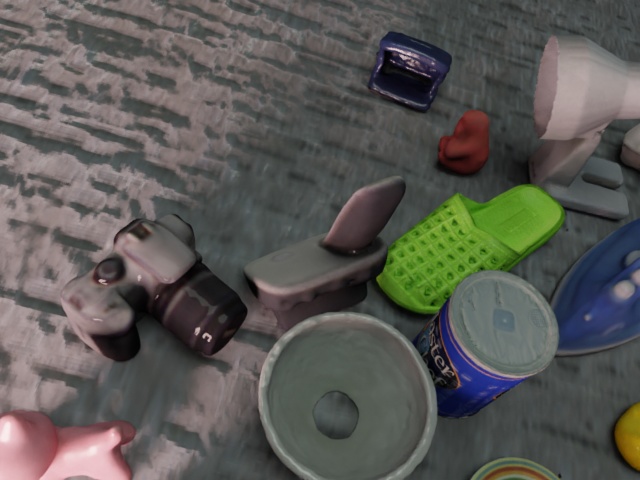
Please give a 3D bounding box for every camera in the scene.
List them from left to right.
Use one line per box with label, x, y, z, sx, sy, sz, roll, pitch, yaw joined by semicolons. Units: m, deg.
camera;-0.149;0.056;0.552;0.136;0.101;0.143;37;58;11

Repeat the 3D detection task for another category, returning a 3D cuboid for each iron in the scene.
iron;0.367;0.040;0.654;0.259;0.141;0.118;-29;69;-27

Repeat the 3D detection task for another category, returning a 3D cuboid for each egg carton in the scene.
egg carton;0.519;-0.142;0.845;0.150;0.069;0.107;-30;69;-27

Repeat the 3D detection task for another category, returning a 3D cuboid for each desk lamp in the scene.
desk lamp;0.344;-0.144;0.721;0.203;0.213;0.118;13;57;-4

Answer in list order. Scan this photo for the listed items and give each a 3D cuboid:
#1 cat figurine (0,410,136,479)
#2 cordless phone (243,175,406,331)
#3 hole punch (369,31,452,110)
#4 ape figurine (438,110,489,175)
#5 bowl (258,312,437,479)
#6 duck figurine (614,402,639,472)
cat figurine;-0.218;0.167;0.457;0.128;0.118;0.067;-3;59;-14
cordless phone;0.005;0.002;0.570;0.148;0.185;0.094;-24;66;-24
hole punch;0.132;-0.259;0.818;0.108;0.091;0.101;22;56;2
ape figurine;0.194;-0.135;0.754;0.078;0.092;0.076;-33;70;-28
bowl;0.021;0.157;0.543;0.167;0.074;0.167;6;58;-9
duck figurine;0.367;0.197;0.590;0.105;0.086;0.077;-10;61;-18
